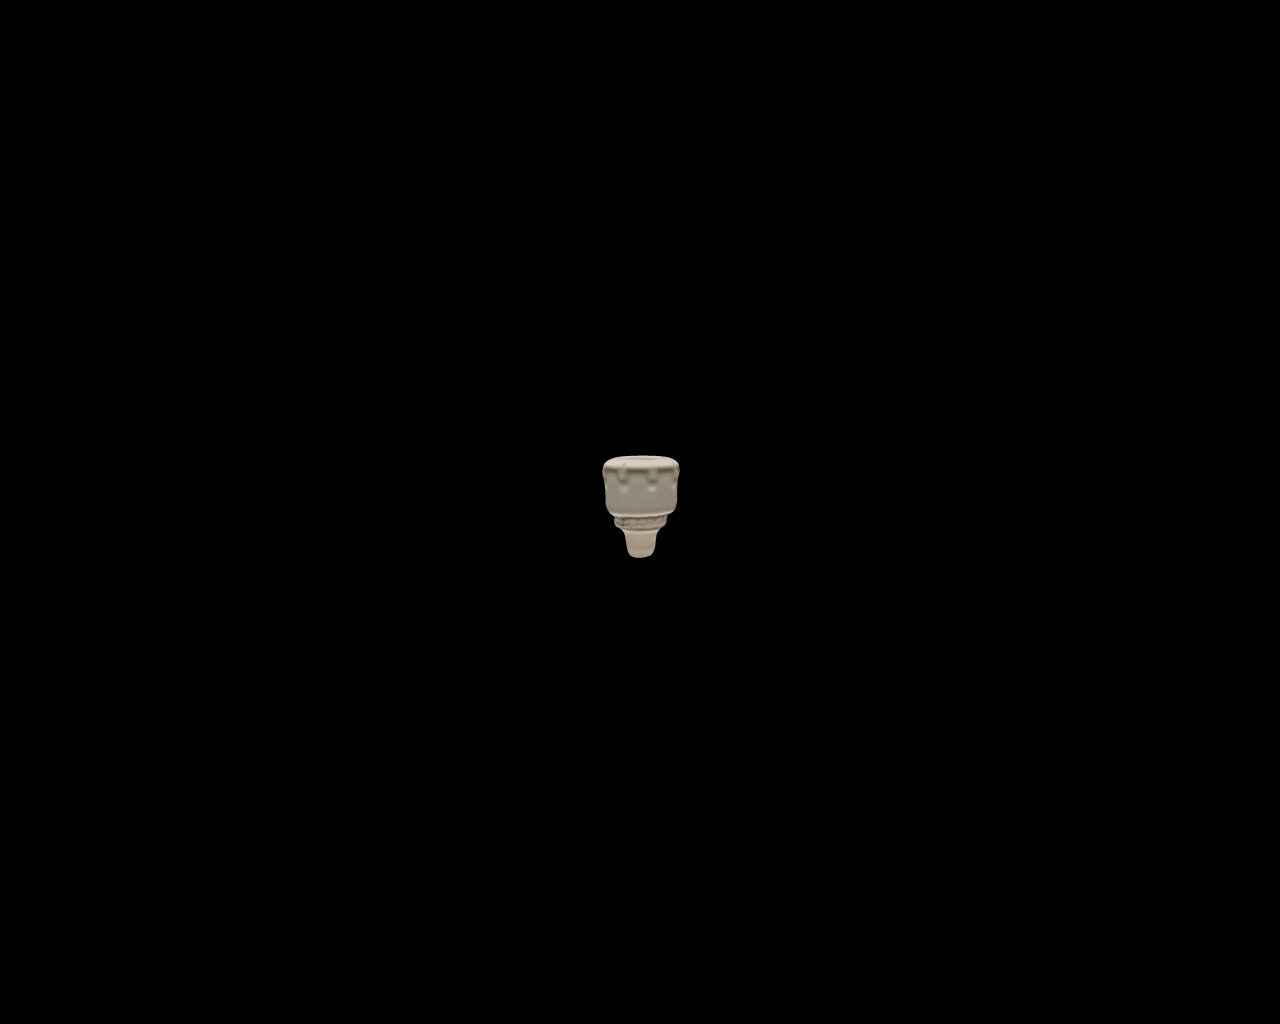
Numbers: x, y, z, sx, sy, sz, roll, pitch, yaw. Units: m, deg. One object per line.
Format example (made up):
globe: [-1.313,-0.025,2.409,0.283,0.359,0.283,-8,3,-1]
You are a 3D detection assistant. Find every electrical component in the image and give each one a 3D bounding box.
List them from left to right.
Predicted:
electrical component: [0.001,-0.003,0.650,0.048,0.062,0.048,0,6,0]
